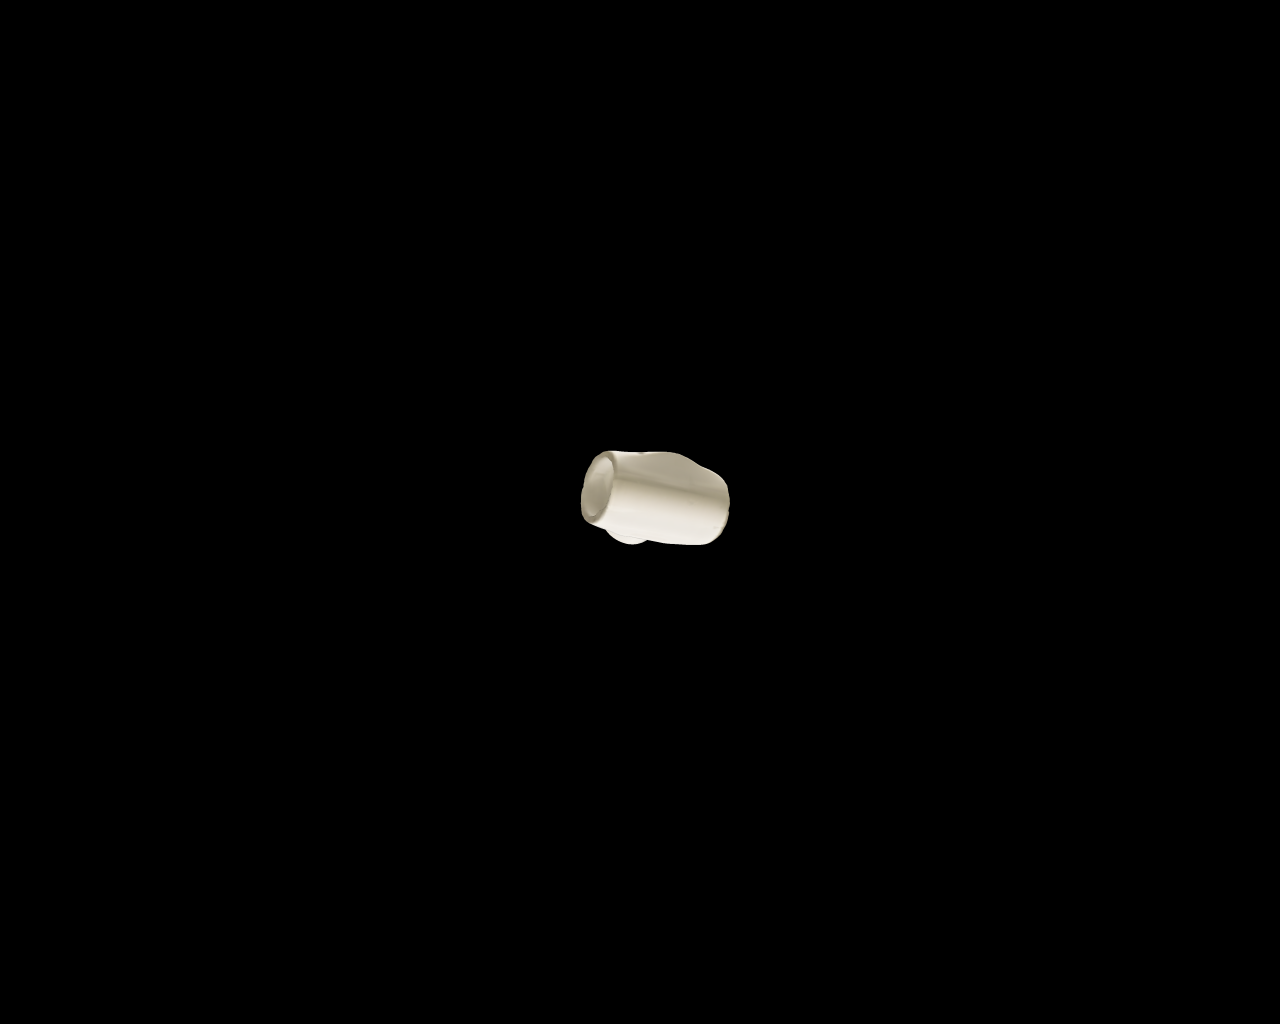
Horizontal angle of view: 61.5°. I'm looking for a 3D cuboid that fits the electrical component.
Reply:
[{"bbox_3d":[0.001,-0.003,0.650,0.077,0.043,0.079,11,-23,-27],"label":"electrical component"}]
